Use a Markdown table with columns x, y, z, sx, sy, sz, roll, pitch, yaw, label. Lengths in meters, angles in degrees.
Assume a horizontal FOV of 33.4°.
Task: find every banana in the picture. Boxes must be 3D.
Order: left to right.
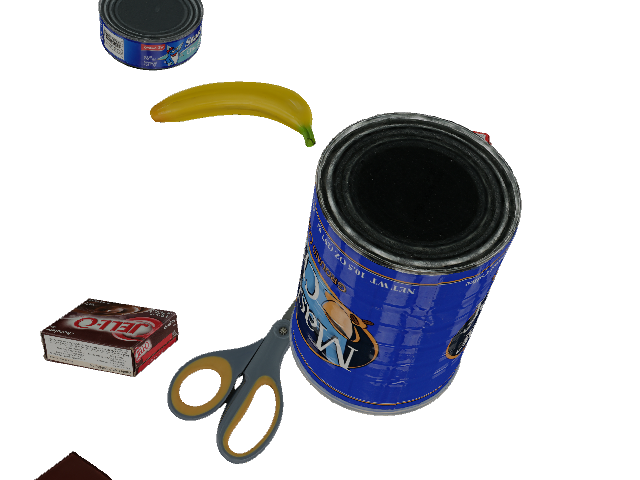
| x | y | z | sx | sy | sz | roll | pitch | yaw | label |
| --- | --- | --- | --- | --- | --- | --- | --- | --- | --- |
| -0.090 | -0.148 | 1.178 | 0.198 | 0.037 | 0.069 | 9 | 44 | 18 | banana |

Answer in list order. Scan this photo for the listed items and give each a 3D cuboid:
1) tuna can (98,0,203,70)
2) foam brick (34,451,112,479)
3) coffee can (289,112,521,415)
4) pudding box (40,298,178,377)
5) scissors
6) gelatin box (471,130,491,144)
| x | y | z | sx | sy | sz | roll | pitch | yaw | label |
| --- | --- | --- | --- | --- | --- | --- | --- | --- | --- |
| -0.141 | -0.180 | 0.888 | 0.086 | 0.086 | 0.034 | 0 | -41 | -10 | tuna can |
| -0.097 | 0.140 | 0.455 | 0.078 | 0.051 | 0.052 | 26 | 45 | 33 | foam brick |
| 0.040 | 0.016 | 0.574 | 0.102 | 0.103 | 0.140 | 0 | -37 | -8 | coffee can |
| -0.218 | 0.100 | 1.110 | 0.114 | 0.039 | 0.089 | 5 | 21 | 22 | pudding box |
| -0.050 | 0.072 | 0.819 | 0.096 | 0.201 | 0.016 | 16 | -29 | 4 | scissors |
| 0.094 | -0.064 | 0.908 | 0.089 | 0.030 | 0.073 | 11 | -36 | 4 | gelatin box |
